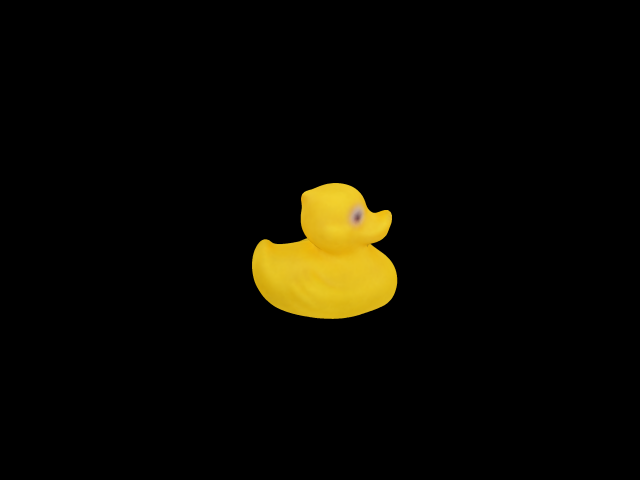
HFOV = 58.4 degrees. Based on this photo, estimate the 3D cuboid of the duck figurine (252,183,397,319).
[{"bbox_3d":[0.004,0.001,0.400,0.104,0.086,0.077,0,32,0],"label":"duck figurine"}]
